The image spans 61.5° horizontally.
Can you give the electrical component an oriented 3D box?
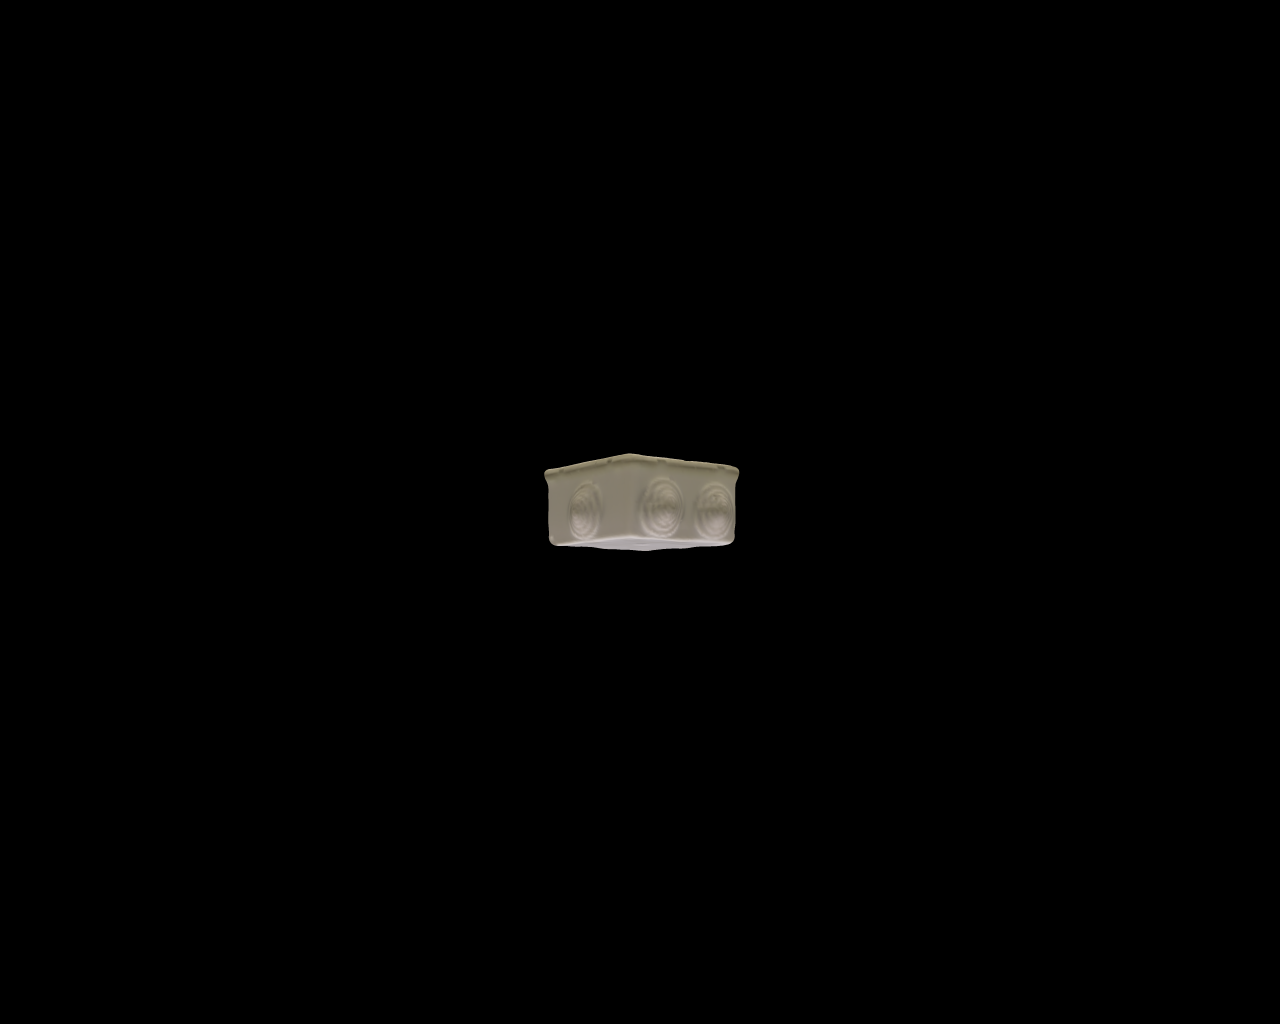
[{"bbox_3d":[0.001,-0.003,0.650,0.100,0.048,0.099,5,-8,-40],"label":"electrical component"}]
